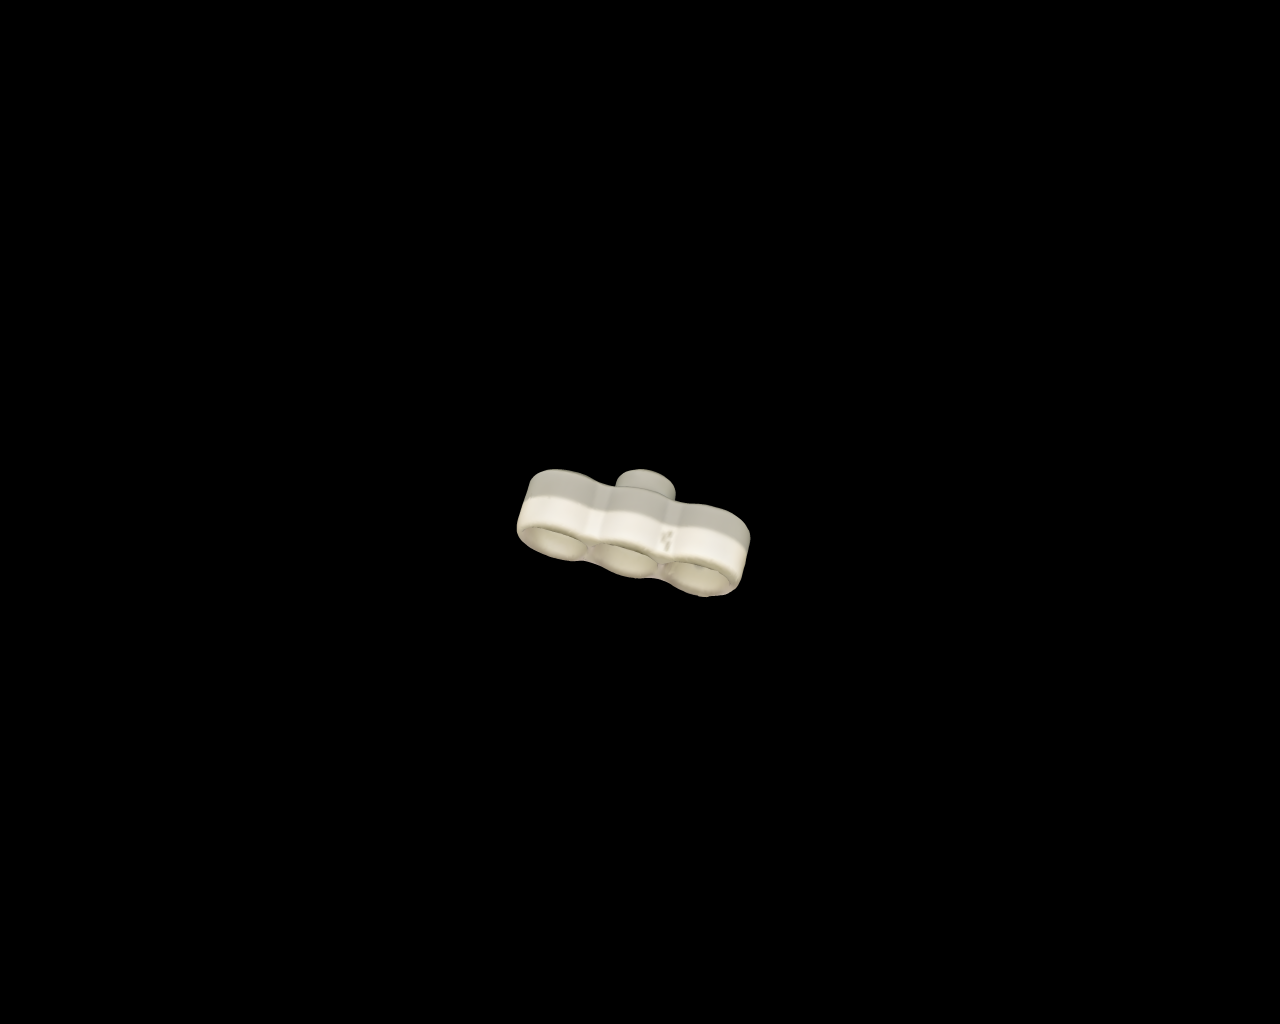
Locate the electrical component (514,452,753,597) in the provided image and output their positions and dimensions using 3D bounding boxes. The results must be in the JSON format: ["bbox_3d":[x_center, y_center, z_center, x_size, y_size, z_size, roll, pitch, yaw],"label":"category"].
[{"bbox_3d":[0.001,-0.003,0.650,0.138,0.074,0.052,14,-26,7],"label":"electrical component"}]
